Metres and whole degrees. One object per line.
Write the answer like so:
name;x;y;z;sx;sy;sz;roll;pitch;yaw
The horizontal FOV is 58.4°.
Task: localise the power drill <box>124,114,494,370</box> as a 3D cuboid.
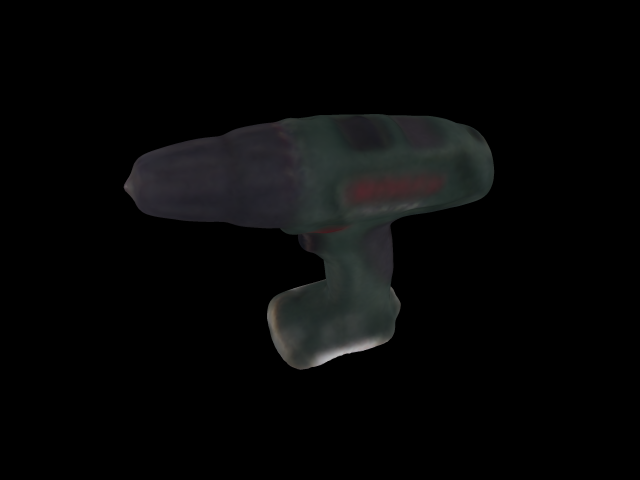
power drill;0.004;0.001;0.400;0.230;0.208;0.075;-17;51;-14
